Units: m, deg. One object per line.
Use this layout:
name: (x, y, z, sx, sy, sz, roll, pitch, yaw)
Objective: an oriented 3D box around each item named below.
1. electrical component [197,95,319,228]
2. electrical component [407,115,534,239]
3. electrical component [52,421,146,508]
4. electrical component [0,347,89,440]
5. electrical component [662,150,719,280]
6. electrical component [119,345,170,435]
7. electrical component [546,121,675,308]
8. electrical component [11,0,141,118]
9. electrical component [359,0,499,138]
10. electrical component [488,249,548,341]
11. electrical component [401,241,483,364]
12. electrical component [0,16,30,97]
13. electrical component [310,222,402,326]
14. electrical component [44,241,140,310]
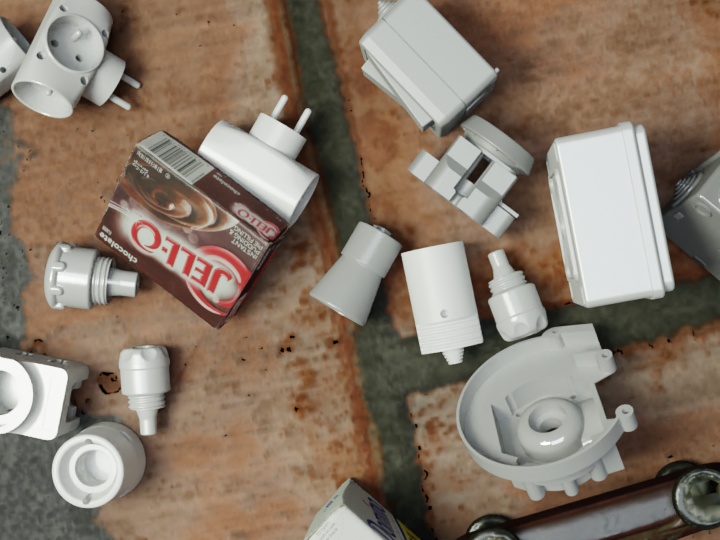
electrical component: (-0.063, -0.082, 0.744, 0.077, 0.044, 0.079, 30, 91, 4)
electrical component: (0.081, -0.067, 0.729, 0.078, 0.058, 0.057, 37, 95, 3)
electrical component: (-0.182, 0.136, 0.748, 0.055, 0.047, 0.055, 0, 89, 4)
electrical component: (-0.244, 0.083, 0.748, 0.089, 0.056, 0.050, 11, 90, 4)
electrical component: (0.248, -0.029, 0.697, 0.100, 0.099, 0.048, 40, 79, 3)
electrical component: (-0.150, 0.084, 0.753, 0.035, 0.035, 0.061, -3, 92, 4)
electrical component: (0.159, -0.033, 0.698, 0.056, 0.109, 0.108, -11, 89, 7)
electrical component: (-0.190, -0.140, 0.748, 0.079, 0.044, 0.077, 30, 63, -28)
electrical component: (0.039, -0.141, 0.729, 0.061, 0.062, 0.096, -44, 87, 2)
electrical component: (0.104, 0.016, 0.738, 0.035, 0.035, 0.061, -20, 80, 3)
electrical component: (0.057, 0.024, 0.736, 0.043, 0.043, 0.081, -12, 89, 4)
electrical component: (-0.280, -0.153, 0.759, 0.077, 0.043, 0.079, -36, 88, 3)
electrical component: (0.000, 0.000, 0.742, 0.044, 0.044, 0.065, 30, 87, 3)
electrical component: (-0.187, 0.007, 0.752, 0.062, 0.048, 0.048, 7, 90, -3)
